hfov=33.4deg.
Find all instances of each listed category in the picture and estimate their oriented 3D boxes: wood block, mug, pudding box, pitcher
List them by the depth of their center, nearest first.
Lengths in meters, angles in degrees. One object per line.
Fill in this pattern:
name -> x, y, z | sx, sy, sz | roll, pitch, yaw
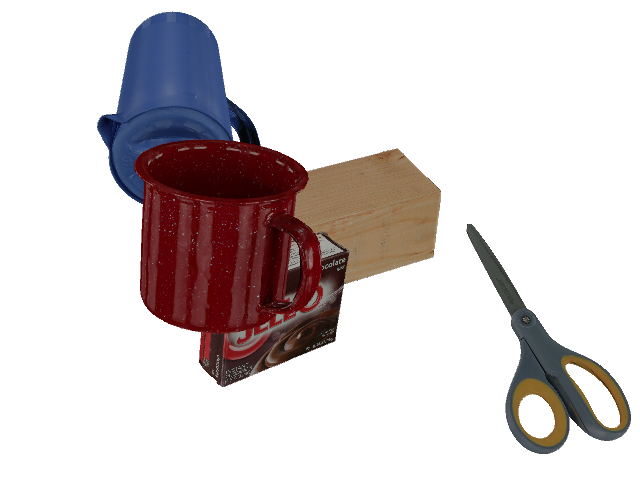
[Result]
mug -> -0.047, 0.002, 0.579 | 0.117, 0.081, 0.093 | 22, 28, 31
pudding box -> -0.036, 0.050, 0.809 | 0.113, 0.090, 0.039 | -21, 44, -35
wood block -> 0.008, -0.013, 1.083 | 0.205, 0.090, 0.091 | -16, 41, -22
pitcher -> -0.155, -0.151, 1.199 | 0.145, 0.149, 0.243 | -16, 39, 7

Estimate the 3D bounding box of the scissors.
scissors -> 0.143, 0.077, 0.796 | 0.096, 0.202, 0.016 | -31, -27, -21
